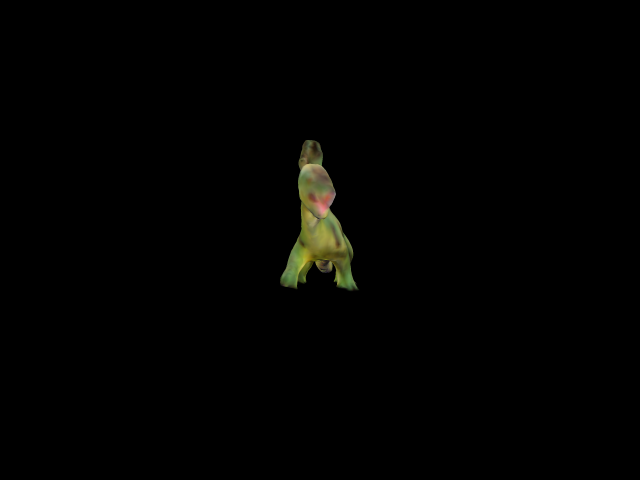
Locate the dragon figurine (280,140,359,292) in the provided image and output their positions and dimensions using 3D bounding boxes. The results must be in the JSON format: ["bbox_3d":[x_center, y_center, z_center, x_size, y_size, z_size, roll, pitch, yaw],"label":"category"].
[{"bbox_3d":[0.003,-0.043,0.850,0.122,0.242,0.411,0,2,0],"label":"dragon figurine"}]
